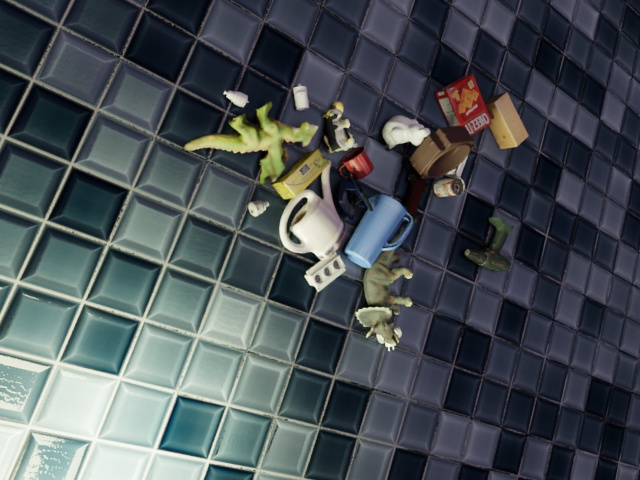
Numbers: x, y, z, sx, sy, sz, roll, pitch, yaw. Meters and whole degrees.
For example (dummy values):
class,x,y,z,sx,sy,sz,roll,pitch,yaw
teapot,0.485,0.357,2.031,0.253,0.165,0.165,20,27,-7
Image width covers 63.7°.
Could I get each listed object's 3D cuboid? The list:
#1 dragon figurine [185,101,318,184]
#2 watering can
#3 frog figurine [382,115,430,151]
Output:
class,x,y,z,sx,sy,sz,roll,pitch,yaw
dragon figurine,-0.190,-0.286,1.599,0.414,0.123,0.239,-32,111,-17
watering can,0.005,-0.085,1.689,0.222,0.103,0.354,46,59,-20
frog figurine,0.303,-0.387,1.824,0.139,0.159,0.122,-24,101,-27
